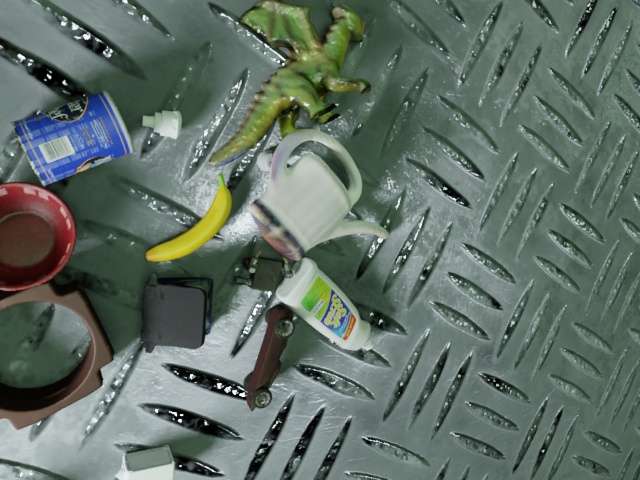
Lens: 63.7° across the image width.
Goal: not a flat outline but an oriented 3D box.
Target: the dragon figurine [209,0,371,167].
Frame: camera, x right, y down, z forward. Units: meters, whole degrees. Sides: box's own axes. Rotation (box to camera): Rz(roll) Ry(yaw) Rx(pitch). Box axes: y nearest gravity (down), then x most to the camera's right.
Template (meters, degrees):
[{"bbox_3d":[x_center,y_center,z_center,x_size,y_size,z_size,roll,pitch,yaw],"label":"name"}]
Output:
[{"bbox_3d":[-0.063,-0.316,0.941,0.414,0.121,0.242,-29,92,-22],"label":"dragon figurine"}]

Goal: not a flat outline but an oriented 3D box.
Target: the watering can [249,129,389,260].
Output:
[{"bbox_3d":[0.003,-0.050,0.989,0.225,0.105,0.341,-45,129,-8],"label":"watering can"}]
